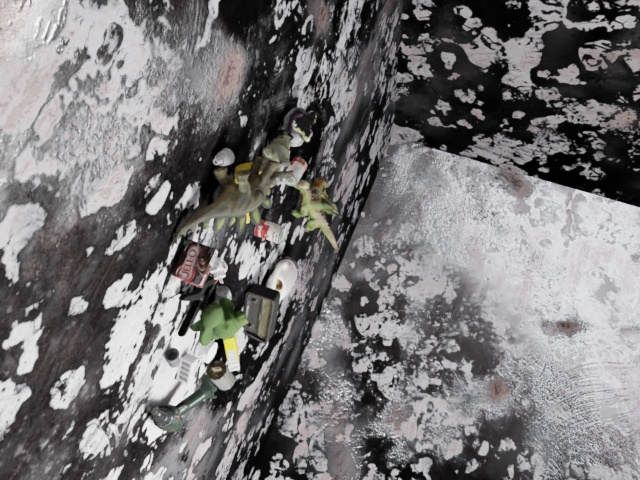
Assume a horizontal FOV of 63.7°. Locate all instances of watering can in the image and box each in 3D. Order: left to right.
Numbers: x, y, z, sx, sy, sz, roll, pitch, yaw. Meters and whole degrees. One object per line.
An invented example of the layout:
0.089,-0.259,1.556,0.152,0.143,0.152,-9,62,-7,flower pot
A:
-0.181,0.222,2.314,0.229,0.104,0.340,-53,158,-56,watering can

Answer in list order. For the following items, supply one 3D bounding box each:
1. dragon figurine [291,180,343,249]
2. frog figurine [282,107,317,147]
0.007,-0.112,2.226,0.124,0.406,0.242,-50,-161,-20,dragon figurine
-0.093,-0.406,1.871,0.159,0.123,0.137,-3,-89,62,frog figurine
